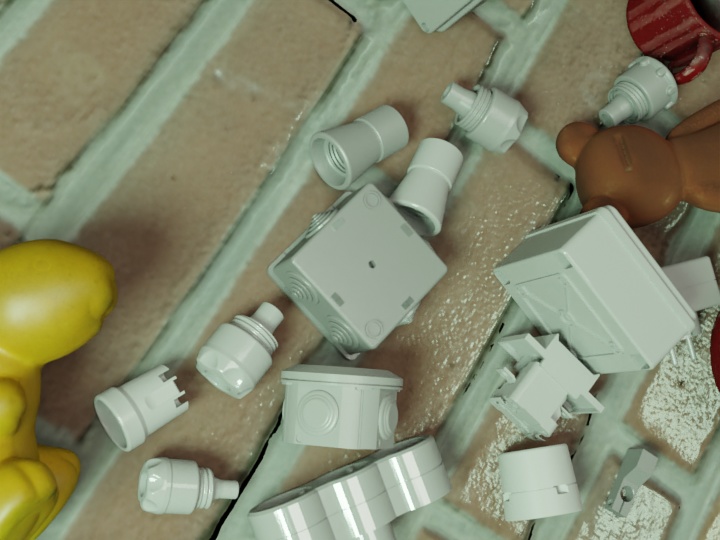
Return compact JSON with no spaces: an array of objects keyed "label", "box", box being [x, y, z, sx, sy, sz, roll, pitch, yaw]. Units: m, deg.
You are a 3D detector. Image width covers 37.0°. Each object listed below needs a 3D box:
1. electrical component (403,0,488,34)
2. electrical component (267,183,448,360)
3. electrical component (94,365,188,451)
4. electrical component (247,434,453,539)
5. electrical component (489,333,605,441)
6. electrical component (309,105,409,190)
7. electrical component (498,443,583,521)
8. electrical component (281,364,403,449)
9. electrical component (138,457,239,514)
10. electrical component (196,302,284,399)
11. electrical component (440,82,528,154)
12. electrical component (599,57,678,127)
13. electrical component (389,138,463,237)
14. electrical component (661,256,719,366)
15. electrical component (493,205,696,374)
[{"label":"electrical component","box":[0.073,-0.231,0.780,0.057,0.113,0.078,-36,95,-27]},{"label":"electrical component","box":[0.000,0.000,0.742,0.099,0.048,0.099,48,67,-8]},{"label":"electrical component","box":[-0.137,0.085,0.675,0.046,0.040,0.040,-31,93,-30]},{"label":"electrical component","box":[0.001,0.168,0.709,0.138,0.052,0.073,-20,88,-24]},{"label":"electrical component","box":[0.132,0.086,0.785,0.081,0.042,0.063,43,71,-9]},{"label":"electrical component","box":[0.002,-0.090,0.765,0.065,0.044,0.044,-32,93,-29]},{"label":"electrical component","box":[0.127,0.150,0.764,0.055,0.055,0.047,-4,78,-23]},{"label":"electrical component","box":[-0.013,0.089,0.704,0.080,0.080,0.051,6,84,-21]},{"label":"electrical component","box":[-0.107,0.137,0.680,0.061,0.035,0.035,9,77,-24]},{"label":"electrical component","box":[-0.075,0.049,0.705,0.043,0.043,0.062,42,66,-10]},{"label":"electrical component","box":[0.090,-0.118,0.805,0.062,0.043,0.043,29,71,-14]},{"label":"electrical component","box":[0.219,-0.138,0.862,0.062,0.048,0.048,-37,95,-15]},{"label":"electrical component","box":[0.049,-0.062,0.779,0.044,0.044,0.065,31,65,-14]},{"label":"electrical component","box":[0.243,0.036,0.837,0.066,0.047,0.076,-12,85,-24]},{"label":"electrical component","box":[0.167,0.018,0.775,0.056,0.109,0.108,-41,97,-20]}]
